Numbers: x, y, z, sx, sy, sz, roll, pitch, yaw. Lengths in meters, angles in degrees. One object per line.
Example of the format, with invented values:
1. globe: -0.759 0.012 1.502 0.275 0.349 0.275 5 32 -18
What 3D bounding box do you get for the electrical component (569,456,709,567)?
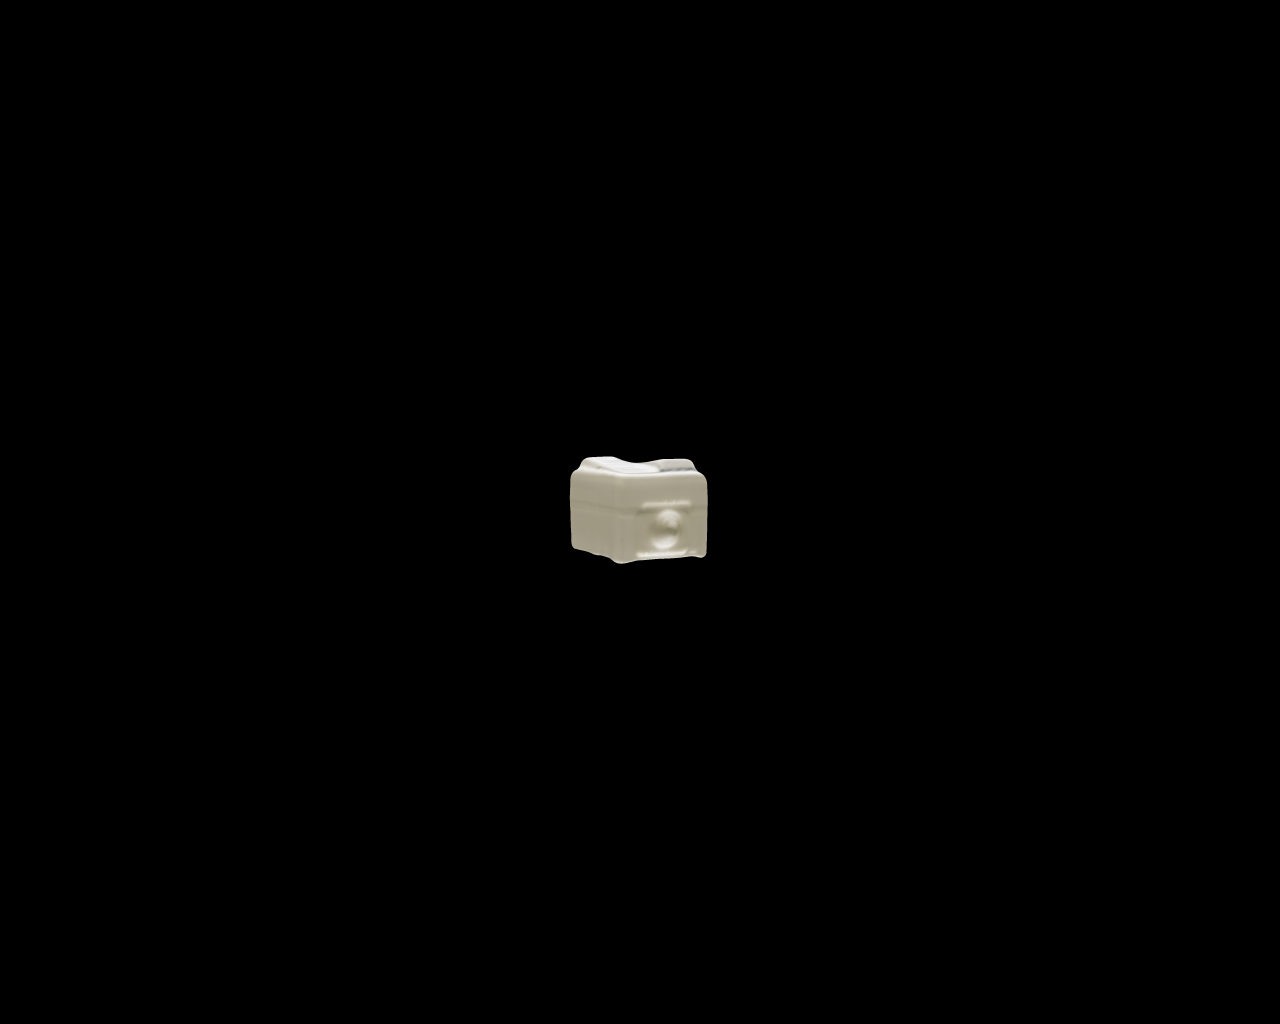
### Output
1. electrical component: 0.001 -0.003 0.650 0.062 0.061 0.096 -2 5 -24
